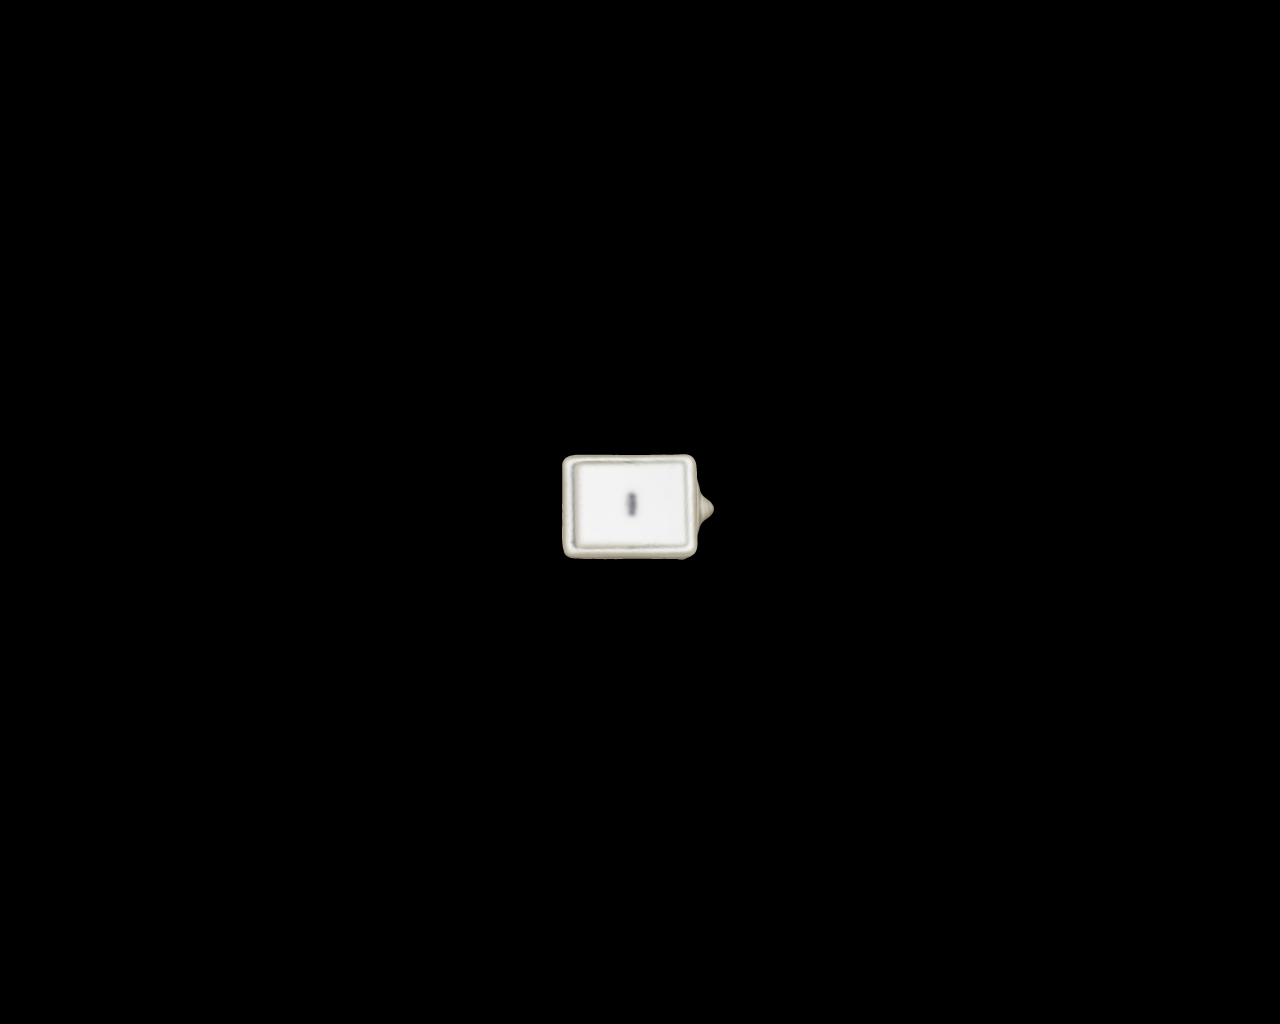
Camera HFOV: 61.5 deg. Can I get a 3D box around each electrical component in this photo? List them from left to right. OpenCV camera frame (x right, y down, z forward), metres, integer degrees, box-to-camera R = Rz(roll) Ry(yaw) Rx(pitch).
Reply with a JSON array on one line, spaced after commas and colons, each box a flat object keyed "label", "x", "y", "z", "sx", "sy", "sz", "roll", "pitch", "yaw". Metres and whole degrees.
[{"label": "electrical component", "x": 0.001, "y": -0.003, "z": 0.650, "sx": 0.096, "sy": 0.061, "sz": 0.061, "roll": 0, "pitch": -4, "yaw": 0}]
